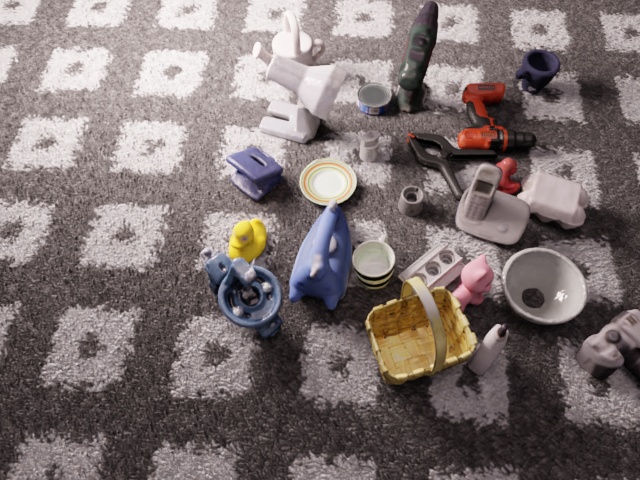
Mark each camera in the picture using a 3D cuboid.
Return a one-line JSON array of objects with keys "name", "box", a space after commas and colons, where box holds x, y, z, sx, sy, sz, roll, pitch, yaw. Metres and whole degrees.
[{"name": "camera", "box": [0.586, 0.215, 1.076, 0.143, 0.101, 0.136, -30, 64, -16]}]

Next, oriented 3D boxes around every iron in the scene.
[{"name": "iron", "box": [0.011, 0.004, 1.174, 0.118, 0.141, 0.258, 10, 61, 6]}]

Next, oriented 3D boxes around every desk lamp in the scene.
[{"name": "desk lamp", "box": [-0.042, -0.325, 1.321, 0.203, 0.214, 0.118, 16, 61, 9]}]

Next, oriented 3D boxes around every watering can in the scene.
[{"name": "watering can", "box": [-0.075, -0.471, 1.415, 0.173, 0.194, 0.100, -33, 65, -17]}]

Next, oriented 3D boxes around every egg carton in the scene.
[{"name": "egg carton", "box": [0.513, -0.087, 1.267, 0.150, 0.069, 0.107, 19, 62, 11]}]

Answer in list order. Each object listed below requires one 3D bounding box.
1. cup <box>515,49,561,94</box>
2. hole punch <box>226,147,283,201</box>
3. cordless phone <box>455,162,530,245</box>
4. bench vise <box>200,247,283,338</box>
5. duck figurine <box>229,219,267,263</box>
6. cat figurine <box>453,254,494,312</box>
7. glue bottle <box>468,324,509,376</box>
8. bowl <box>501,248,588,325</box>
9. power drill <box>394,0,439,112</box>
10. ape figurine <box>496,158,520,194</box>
[{"name": "cup", "box": [0.532, -0.410, 1.437, 0.118, 0.095, 0.091, -24, 63, -13]}, {"name": "hole punch", "box": [-0.147, -0.164, 1.299, 0.108, 0.091, 0.101, 37, 67, 19]}, {"name": "cordless phone", "box": [0.371, -0.079, 1.196, 0.147, 0.185, 0.094, 17, 62, 10]}, {"name": "bench vise", "box": [-0.165, 0.083, 1.084, 0.207, 0.220, 0.122, 25, 63, 14]}, {"name": "duck figurine", "box": [-0.156, -0.010, 1.215, 0.077, 0.086, 0.105, 25, 63, 14]}, {"name": "cat figurine", "box": [0.296, 0.093, 1.137, 0.128, 0.118, 0.067, -39, 67, -20]}, {"name": "glue bottle", "box": [0.317, 0.190, 1.049, 0.037, 0.173, 0.078, 31, 65, 17]}, {"name": "bowl", "box": [0.442, 0.104, 1.155, 0.167, 0.075, 0.167, 0, 60, 0]}, {"name": "power drill", "box": [0.233, -0.424, 1.380, 0.075, 0.208, 0.230, 14, 61, 8]}, {"name": "ape figurine", "box": [0.416, -0.148, 1.289, 0.076, 0.092, 0.078, -4, 60, -2]}]
